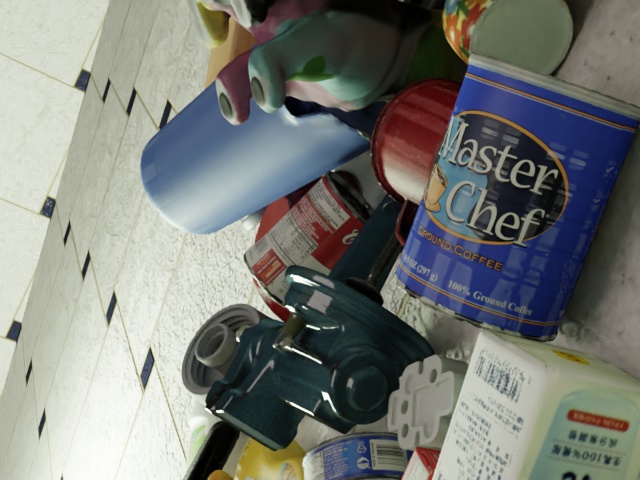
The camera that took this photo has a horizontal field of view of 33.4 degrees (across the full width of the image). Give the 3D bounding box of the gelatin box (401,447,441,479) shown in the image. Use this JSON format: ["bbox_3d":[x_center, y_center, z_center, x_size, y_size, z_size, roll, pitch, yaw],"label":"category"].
[{"bbox_3d":[0.076,0.169,0.622,0.030,0.073,0.089,-125,53,-63],"label":"gelatin box"}]

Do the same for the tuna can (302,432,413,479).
[{"bbox_3d":[0.032,0.163,0.717,0.086,0.086,0.034,-52,33,45],"label":"tuna can"}]

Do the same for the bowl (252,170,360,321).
[{"bbox_3d":[-0.021,0.007,0.984,0.162,0.055,0.162,-48,35,49],"label":"bowl"}]

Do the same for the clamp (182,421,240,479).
[{"bbox_3d":[-0.128,0.254,0.937,0.210,0.036,0.164,-36,37,53],"label":"clamp"}]

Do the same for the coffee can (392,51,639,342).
[{"bbox_3d":[0.112,-0.026,0.616,0.103,0.102,0.140,-136,62,-65],"label":"coffee can"}]

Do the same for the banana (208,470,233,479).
[{"bbox_3d":[-0.044,0.271,0.819,0.198,0.037,0.070,66,155,10],"label":"banana"}]

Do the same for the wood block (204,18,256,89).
[{"bbox_3d":[-0.071,-0.181,1.175,0.090,0.090,0.206,151,130,-61],"label":"wood block"}]

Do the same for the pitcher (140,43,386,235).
[{"bbox_3d":[-0.042,-0.101,0.938,0.243,0.149,0.145,-29,54,40],"label":"pitcher"}]

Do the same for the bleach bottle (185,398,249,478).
[{"bbox_3d":[-0.095,0.221,1.023,0.103,0.068,0.251,-48,32,44],"label":"bleach bottle"}]

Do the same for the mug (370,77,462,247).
[{"bbox_3d":[0.086,-0.044,0.706,0.117,0.093,0.082,-62,28,6],"label":"mug"}]

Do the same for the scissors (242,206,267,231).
[{"bbox_3d":[-0.019,-0.066,1.026,0.096,0.016,0.202,-49,4,-34],"label":"scissors"}]

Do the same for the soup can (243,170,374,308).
[{"bbox_3d":[-0.006,0.001,0.885,0.102,0.068,0.068,-43,31,13],"label":"soup can"}]

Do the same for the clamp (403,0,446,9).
[{"bbox_3d":[0.100,-0.235,0.863,0.120,0.039,0.172,-95,26,-58],"label":"clamp"}]

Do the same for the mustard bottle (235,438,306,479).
[{"bbox_3d":[-0.011,0.212,0.825,0.192,0.058,0.096,180,94,-68],"label":"mustard bottle"}]
